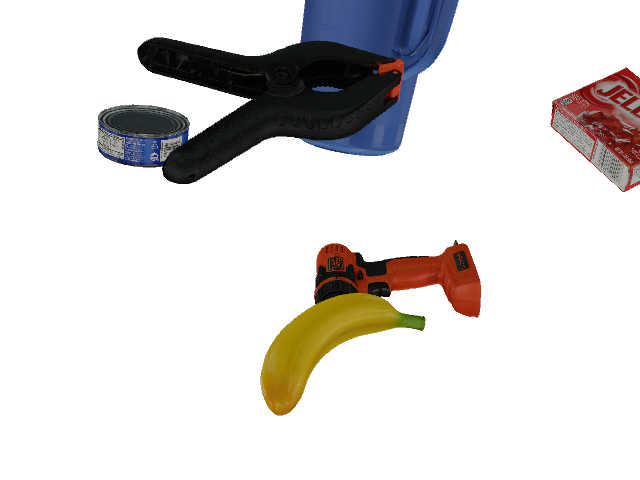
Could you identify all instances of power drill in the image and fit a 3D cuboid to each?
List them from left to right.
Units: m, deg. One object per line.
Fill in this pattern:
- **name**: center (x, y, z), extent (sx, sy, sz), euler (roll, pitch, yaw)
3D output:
- **power drill**: center (0.086, 0.056, 1.226), extent (0.187, 0.057, 0.184), euler (-1, 28, -1)

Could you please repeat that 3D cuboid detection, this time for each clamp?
- **clamp**: center (-0.029, -0.084, 0.671), extent (0.171, 0.120, 0.039), euler (-3, -33, -4)

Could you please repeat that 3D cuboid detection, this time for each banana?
- **banana**: center (0.005, 0.078, 0.832), extent (0.070, 0.037, 0.197), euler (15, 26, 34)

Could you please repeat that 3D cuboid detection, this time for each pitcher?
- **pitcher**: center (0.050, -0.204, 0.992), extent (0.145, 0.243, 0.149), euler (10, 16, 3)

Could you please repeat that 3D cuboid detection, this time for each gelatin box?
- **gelatin box**: center (0.228, -0.085, 0.798), extent (0.073, 0.030, 0.089), euler (-25, 52, -18)

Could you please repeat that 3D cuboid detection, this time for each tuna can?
- **tuna can**: center (-0.168, -0.099, 1.011), extent (0.086, 0.034, 0.086), euler (6, 24, -3)
